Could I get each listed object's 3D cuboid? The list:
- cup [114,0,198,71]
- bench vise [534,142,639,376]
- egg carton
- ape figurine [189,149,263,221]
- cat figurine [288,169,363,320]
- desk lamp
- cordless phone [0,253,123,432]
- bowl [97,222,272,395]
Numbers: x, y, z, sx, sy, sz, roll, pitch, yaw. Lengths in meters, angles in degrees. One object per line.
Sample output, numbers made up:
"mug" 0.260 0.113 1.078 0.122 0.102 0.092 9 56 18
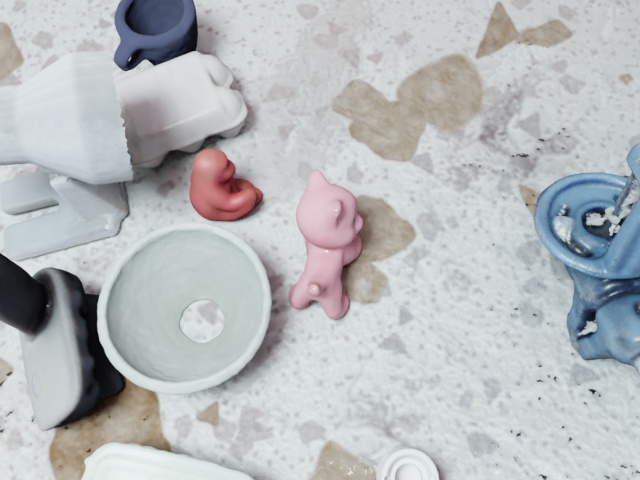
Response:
"cup" -0.188 -0.227 0.672 0.091 0.095 0.118 28 73 13
"bench vise" 0.273 0.008 0.489 0.121 0.220 0.207 -28 70 -7
"egg carton" -0.163 -0.149 0.654 0.150 0.069 0.107 -24 70 -6
"ape figurine" -0.107 -0.064 0.607 0.076 0.092 0.077 -24 70 -5
"cat figurine" 0.005 0.002 0.562 0.067 0.118 0.128 9 70 7
"desk lamp" -0.261 -0.076 0.556 0.203 0.213 0.118 -17 69 -3
"cordless phone" -0.259 0.087 0.510 0.094 0.185 0.147 -23 70 -5
"bowl" -0.126 0.071 0.567 0.167 0.075 0.167 -1 69 3
